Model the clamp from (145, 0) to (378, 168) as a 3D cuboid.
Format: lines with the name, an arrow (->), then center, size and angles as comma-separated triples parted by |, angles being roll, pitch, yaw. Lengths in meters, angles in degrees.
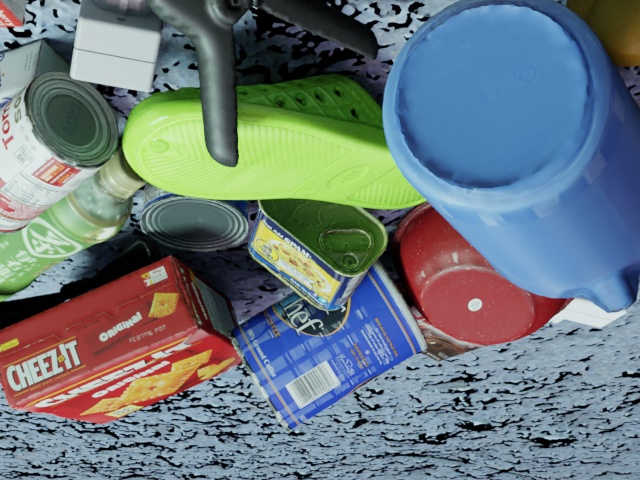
clamp -> -0.041, -0.138, 0.599 | 0.120, 0.039, 0.171 | -33, 121, -15

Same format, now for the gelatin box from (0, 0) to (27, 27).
gelatin box -> -0.220, -0.154, 0.608 | 0.073, 0.030, 0.089 | 0, 159, 16

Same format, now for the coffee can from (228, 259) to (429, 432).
coffee can -> 0.007, 0.085, 0.916 | 0.140, 0.103, 0.102 | -31, 147, -2

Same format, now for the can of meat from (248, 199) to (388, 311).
can of meat -> -0.005, 0.001, 0.836 | 0.102, 0.057, 0.084 | 39, 152, 8

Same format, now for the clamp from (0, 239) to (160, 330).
clamp -> -0.199, 0.049, 0.929 | 0.164, 0.036, 0.210 | -22, 171, 2

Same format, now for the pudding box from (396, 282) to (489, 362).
pudding box -> 0.115, 0.070, 1.006 | 0.090, 0.039, 0.113 | -23, 143, 35

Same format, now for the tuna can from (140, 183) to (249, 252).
tuna can -> -0.099, -0.025, 0.848 | 0.086, 0.034, 0.086 | 1, 150, 0

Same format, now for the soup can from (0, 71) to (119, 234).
soup can -> -0.183, -0.054, 0.678 | 0.068, 0.068, 0.102 | 26, 139, -37

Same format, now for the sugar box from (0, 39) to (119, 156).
sugar box -> -0.241, -0.076, 0.751 | 0.176, 0.048, 0.093 | -11, 148, 23

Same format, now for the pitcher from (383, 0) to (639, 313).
pitcher -> 0.116, -0.055, 0.594 | 0.149, 0.145, 0.242 | 21, 179, 24

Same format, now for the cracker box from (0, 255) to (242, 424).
cracker box -> -0.162, 0.095, 0.921 | 0.164, 0.072, 0.213 | -24, 166, 2

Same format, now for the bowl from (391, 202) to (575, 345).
bowl -> 0.133, 0.036, 0.877 | 0.162, 0.055, 0.162 | 10, 135, 10
